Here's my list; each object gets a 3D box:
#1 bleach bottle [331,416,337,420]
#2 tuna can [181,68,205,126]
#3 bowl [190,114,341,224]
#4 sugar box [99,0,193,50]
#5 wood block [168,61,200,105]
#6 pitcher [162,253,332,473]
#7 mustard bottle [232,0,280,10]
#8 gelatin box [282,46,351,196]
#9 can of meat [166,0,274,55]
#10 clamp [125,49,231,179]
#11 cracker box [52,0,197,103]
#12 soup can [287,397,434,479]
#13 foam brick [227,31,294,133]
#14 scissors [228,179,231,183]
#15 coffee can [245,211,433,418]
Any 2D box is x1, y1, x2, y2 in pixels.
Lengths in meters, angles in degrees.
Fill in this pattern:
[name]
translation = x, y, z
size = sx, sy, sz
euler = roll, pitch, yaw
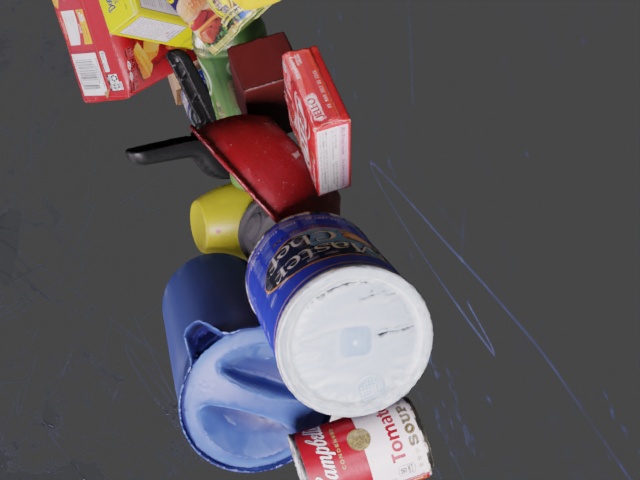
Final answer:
[bleach bottle]
translation = -0.002, 0.188, 1.182
size = 0.251, 0.068, 0.102
euler = 75, 177, -73
[tuna can]
translation = -0.117, -0.166, 1.247
size = 0.086, 0.086, 0.034
euler = 83, 166, -55
[bowl]
translation = -0.033, -0.051, 0.876
size = 0.162, 0.055, 0.162
euler = 48, 180, 0
[sugar box]
translation = -0.143, -0.237, 1.044
size = 0.175, 0.048, 0.093
euler = 2, -114, -57
[wood block]
translation = -0.163, -0.281, 1.301
size = 0.091, 0.090, 0.206
euler = 139, 114, -82
[pitcher]
translation = -0.072, 0.106, 0.983
size = 0.243, 0.144, 0.149
euler = -129, 41, -67
[mustard bottle]
translation = -0.052, -0.235, 0.704
size = 0.192, 0.058, 0.096
euler = 104, 148, -75
[gelatin box]
translation = -0.002, -0.087, 0.787
size = 0.089, 0.030, 0.073
euler = 85, 166, -60
[can of meat]
translation = -0.084, -0.205, 0.855
size = 0.084, 0.057, 0.102
euler = 48, 157, -10
[clamp]
translation = -0.121, -0.102, 1.090
size = 0.171, 0.120, 0.039
euler = 37, 174, -41
[cracker box]
translation = -0.182, -0.258, 1.121
size = 0.213, 0.072, 0.164
euler = -43, -54, -49
[soup can]
translation = 0.032, 0.172, 0.853
size = 0.068, 0.102, 0.068
euler = 163, 90, -83
[foam brick]
translation = -0.045, -0.130, 0.916
size = 0.078, 0.053, 0.051
euler = 86, 165, -60
[scissors]
translation = -0.087, -0.113, 1.176
size = 0.096, 0.016, 0.202
euler = 10, 101, 63
[coffee can]
translation = 0.008, 0.046, 0.737
size = 0.140, 0.102, 0.103
euler = -127, 21, -70
